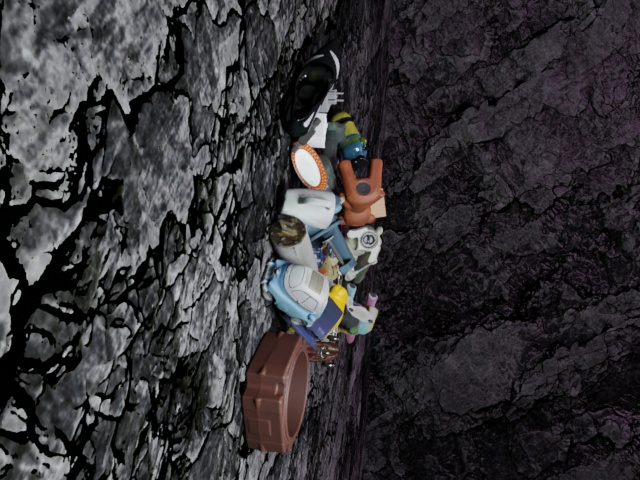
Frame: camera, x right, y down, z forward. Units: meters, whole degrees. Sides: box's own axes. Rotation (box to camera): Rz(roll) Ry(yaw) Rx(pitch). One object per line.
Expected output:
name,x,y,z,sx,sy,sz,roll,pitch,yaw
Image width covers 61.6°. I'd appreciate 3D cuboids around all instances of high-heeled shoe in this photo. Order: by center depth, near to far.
high-heeled shoe,-0.015,-0.327,1.119,0.145,0.086,0.248,150,-40,-87

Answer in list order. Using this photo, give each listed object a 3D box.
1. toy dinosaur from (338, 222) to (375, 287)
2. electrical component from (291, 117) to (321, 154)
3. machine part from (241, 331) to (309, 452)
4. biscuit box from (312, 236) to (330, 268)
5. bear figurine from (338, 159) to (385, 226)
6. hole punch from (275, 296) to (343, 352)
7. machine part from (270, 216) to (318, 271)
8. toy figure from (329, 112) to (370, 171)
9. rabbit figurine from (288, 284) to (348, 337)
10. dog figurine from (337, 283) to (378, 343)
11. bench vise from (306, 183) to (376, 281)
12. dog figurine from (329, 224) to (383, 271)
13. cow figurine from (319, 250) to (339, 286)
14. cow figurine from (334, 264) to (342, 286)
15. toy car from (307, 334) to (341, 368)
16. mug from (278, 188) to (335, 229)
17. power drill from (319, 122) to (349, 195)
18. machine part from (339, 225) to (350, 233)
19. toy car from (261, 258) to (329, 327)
toy dinosaur,0.134,0.006,1.804,0.192,0.131,0.405,109,-10,-48
electrical component,-0.035,-0.230,1.181,0.094,0.021,0.063,-52,-161,1
machine part,-0.082,0.303,1.080,0.201,0.087,0.200,-66,157,-62
biscuit box,-0.003,-0.004,1.406,0.203,0.063,0.059,-65,158,-59
bear figurine,0.103,-0.117,1.419,0.195,0.120,0.132,94,-8,-74
hole punch,-0.018,0.161,1.180,0.142,0.092,0.116,50,12,-1
machine part,-0.053,0.025,1.137,0.243,0.079,0.079,73,24,-59
toy figure,0.085,-0.290,1.549,0.089,0.082,0.180,94,-21,-60
rabbit figurine,-0.024,0.155,1.315,0.162,0.122,0.173,-66,145,-34
dog figurine,0.092,0.254,1.642,0.192,0.108,0.219,-78,-172,-51
bench vise,0.021,-0.018,1.264,0.240,0.129,0.223,58,23,0
dog figurine,0.098,0.002,1.564,0.191,0.172,0.121,-106,170,-74
cow figurine,0.015,0.096,1.464,0.195,0.086,0.127,42,43,-83
cow figurine,0.032,0.146,1.614,0.098,0.068,0.167,-41,140,-82
toy car,-0.002,0.289,1.395,0.202,0.053,0.089,19,78,-52
mug,-0.028,-0.069,1.108,0.110,0.107,0.080,-176,-85,-73
power drill,0.023,-0.198,1.451,0.231,0.086,0.207,60,44,-67
machine part,0.061,-0.068,1.712,0.179,0.056,0.179,5,90,-78
toy car,-0.035,0.096,1.078,0.161,0.103,0.109,43,45,-30
